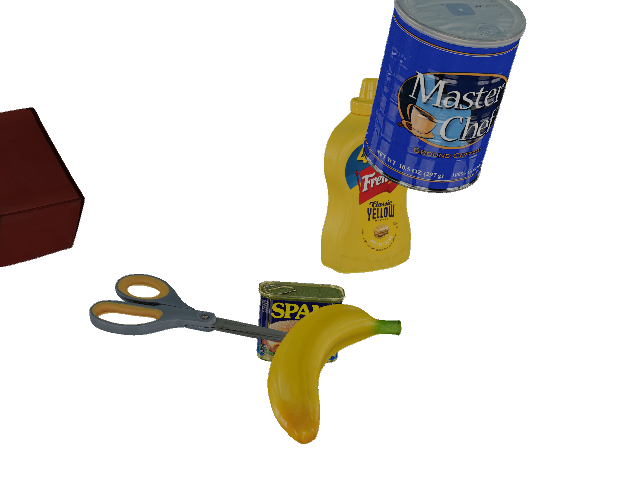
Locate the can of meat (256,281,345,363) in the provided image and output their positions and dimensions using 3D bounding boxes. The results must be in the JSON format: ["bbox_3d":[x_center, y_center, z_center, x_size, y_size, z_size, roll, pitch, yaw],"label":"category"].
[{"bbox_3d":[-0.025,0.098,1.265,0.102,0.084,0.057,4,14,-4],"label":"can of meat"}]

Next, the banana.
[{"bbox_3d":[0.000,0.089,0.803,0.070,0.037,0.197,8,23,21],"label":"banana"}]

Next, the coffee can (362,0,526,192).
[{"bbox_3d":[0.097,-0.124,0.860,0.102,0.140,0.103,7,38,-6],"label":"coffee can"}]

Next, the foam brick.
[{"bbox_3d":[-0.185,-0.032,0.646,0.051,0.078,0.053,-18,-29,-32],"label":"foam brick"}]

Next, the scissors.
[{"bbox_3d":[-0.117,0.066,1.021,0.201,0.016,0.096,2,33,-5],"label":"scissors"}]

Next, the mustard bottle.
[{"bbox_3d":[0.049,-0.067,1.074,0.096,0.192,0.058,-8,19,-30],"label":"mustard bottle"}]
